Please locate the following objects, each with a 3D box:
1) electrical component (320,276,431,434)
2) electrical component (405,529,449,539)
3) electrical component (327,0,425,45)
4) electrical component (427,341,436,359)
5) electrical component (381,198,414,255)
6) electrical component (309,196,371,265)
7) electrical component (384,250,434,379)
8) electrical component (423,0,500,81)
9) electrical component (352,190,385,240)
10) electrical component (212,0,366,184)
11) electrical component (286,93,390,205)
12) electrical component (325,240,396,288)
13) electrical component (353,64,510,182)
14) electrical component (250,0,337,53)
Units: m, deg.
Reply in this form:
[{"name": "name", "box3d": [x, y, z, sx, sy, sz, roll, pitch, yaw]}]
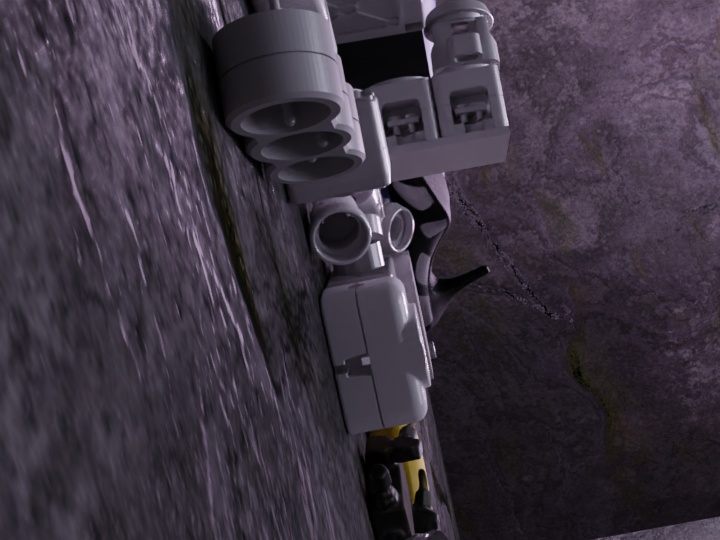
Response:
[{"name": "electrical component", "box3d": [0.013, 0.055, 0.716, 0.053, 0.059, 0.095, -78, 156, -81]}, {"name": "electrical component", "box3d": [0.043, 0.199, 0.650, 0.080, 0.051, 0.080, 56, -12, 18]}, {"name": "electrical component", "box3d": [-0.012, -0.205, 0.749, 0.108, 0.109, 0.056, 65, 17, -75]}, {"name": "electrical component", "box3d": [0.048, 0.089, 1.122, 0.048, 0.062, 0.048, -12, 90, -86]}, {"name": "electrical component", "box3d": [0.016, -0.041, 0.991, 0.048, 0.055, 0.066, -43, 132, -39]}, {"name": "electrical component", "box3d": [-0.015, -0.030, 0.714, 0.046, 0.040, 0.040, -108, -175, -66]}, {"name": "electrical component", "box3d": [0.030, 0.047, 1.017, 0.078, 0.057, 0.113, -94, 172, -62]}, {"name": "electrical component", "box3d": [0.083, -0.182, 0.875, 0.078, 0.058, 0.057, 68, 14, -72]}, {"name": "electrical component", "box3d": [-0.001, -0.045, 0.922, 0.077, 0.044, 0.079, 66, 13, -73]}, {"name": "electrical component", "box3d": [-0.034, -0.093, 0.507, 0.138, 0.052, 0.073, 55, 24, -79]}, {"name": "electrical component", "box3d": [-0.015, -0.071, 0.656, 0.096, 0.062, 0.061, -81, 160, -79]}, {"name": "electrical component", "box3d": [0.000, 0.000, 0.780, 0.083, 0.047, 0.075, -76, 154, -81]}, {"name": "electrical component", "box3d": [0.034, -0.109, 0.824, 0.089, 0.150, 0.061, 56, 25, -81]}, {"name": "electrical component", "box3d": [-0.044, -0.171, 0.660, 0.077, 0.043, 0.079, 74, 6, -53]}]
